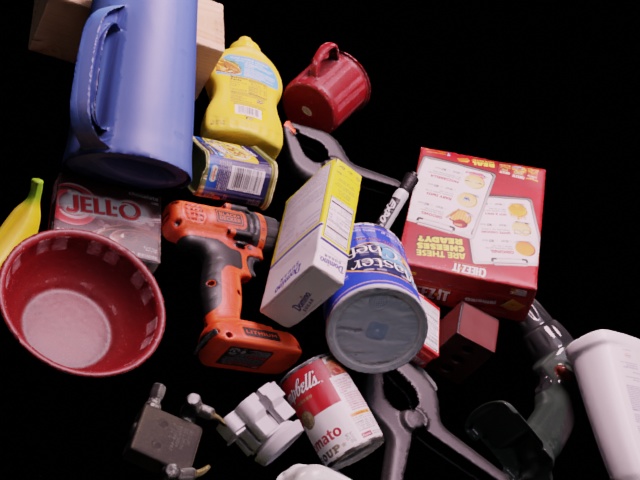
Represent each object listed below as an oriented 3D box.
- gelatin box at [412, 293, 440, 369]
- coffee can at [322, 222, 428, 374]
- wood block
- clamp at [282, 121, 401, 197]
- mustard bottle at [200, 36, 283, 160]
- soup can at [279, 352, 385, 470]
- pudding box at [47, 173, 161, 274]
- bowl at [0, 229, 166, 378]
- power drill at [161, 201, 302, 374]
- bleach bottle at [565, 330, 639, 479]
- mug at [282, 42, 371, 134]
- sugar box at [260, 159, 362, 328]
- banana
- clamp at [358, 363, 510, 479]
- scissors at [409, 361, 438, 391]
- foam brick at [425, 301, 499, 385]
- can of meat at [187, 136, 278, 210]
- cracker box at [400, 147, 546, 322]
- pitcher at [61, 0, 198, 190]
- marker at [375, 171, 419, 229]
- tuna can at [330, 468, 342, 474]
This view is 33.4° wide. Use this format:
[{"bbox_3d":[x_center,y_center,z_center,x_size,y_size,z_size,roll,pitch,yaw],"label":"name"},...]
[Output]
[{"bbox_3d":[0.099,0.092,1.207,0.073,0.030,0.089,35,33,-17],"label":"gelatin box"},{"bbox_3d":[0.051,0.058,1.115,0.102,0.103,0.140,24,23,-17],"label":"coffee can"},{"bbox_3d":[-0.224,-0.250,1.248,0.205,0.091,0.090,15,48,-24],"label":"wood block"},{"bbox_3d":[0.011,-0.074,1.302,0.171,0.039,0.120,35,48,4],"label":"clamp"},{"bbox_3d":[-0.094,-0.181,1.302,0.096,0.058,0.191,12,49,-16],"label":"mustard bottle"},{"bbox_3d":[0.012,0.173,1.074,0.068,0.069,0.102,-13,64,-41],"label":"soup can"},{"bbox_3d":[-0.220,-0.014,1.091,0.113,0.039,0.090,15,48,-24],"label":"pudding box"},{"bbox_3d":[-0.230,0.070,1.003,0.162,0.055,0.162,19,47,-21],"label":"bowl"},{"bbox_3d":[-0.074,0.048,1.130,0.184,0.057,0.188,10,49,-31],"label":"power drill"},{"bbox_3d":[0.343,0.228,1.168,0.102,0.068,0.251,17,52,-32],"label":"bleach bottle"},{"bbox_3d":[0.006,-0.192,1.344,0.093,0.117,0.081,22,44,20],"label":"mug"},{"bbox_3d":[-0.007,0.002,1.112,0.048,0.093,0.176,33,39,-21],"label":"sugar box"},{"bbox_3d":[-0.311,0.026,0.978,0.037,0.069,0.197,12,46,18],"label":"banana"},{"bbox_3d":[0.106,0.201,1.134,0.164,0.036,0.210,-1,53,-26],"label":"clamp"},{"bbox_3d":[0.068,0.083,1.226,0.201,0.016,0.096,37,43,-3],"label":"scissors"},{"bbox_3d":[0.159,0.118,1.216,0.053,0.078,0.051,27,45,-10],"label":"foam brick"},{"bbox_3d":[-0.105,-0.077,1.187,0.083,0.057,0.102,10,15,-25],"label":"can of meat"},{"bbox_3d":[0.184,-0.010,1.309,0.164,0.072,0.213,11,46,5],"label":"cracker box"},{"bbox_3d":[-0.193,-0.180,1.108,0.144,0.149,0.243,9,75,-24],"label":"pitcher"},{"bbox_3d":[0.085,-0.032,1.287,0.020,0.020,0.121,34,74,-6],"label":"marker"},{"bbox_3d":[0.001,0.261,1.019,0.086,0.034,0.086,19,47,-21],"label":"tuna can"}]
